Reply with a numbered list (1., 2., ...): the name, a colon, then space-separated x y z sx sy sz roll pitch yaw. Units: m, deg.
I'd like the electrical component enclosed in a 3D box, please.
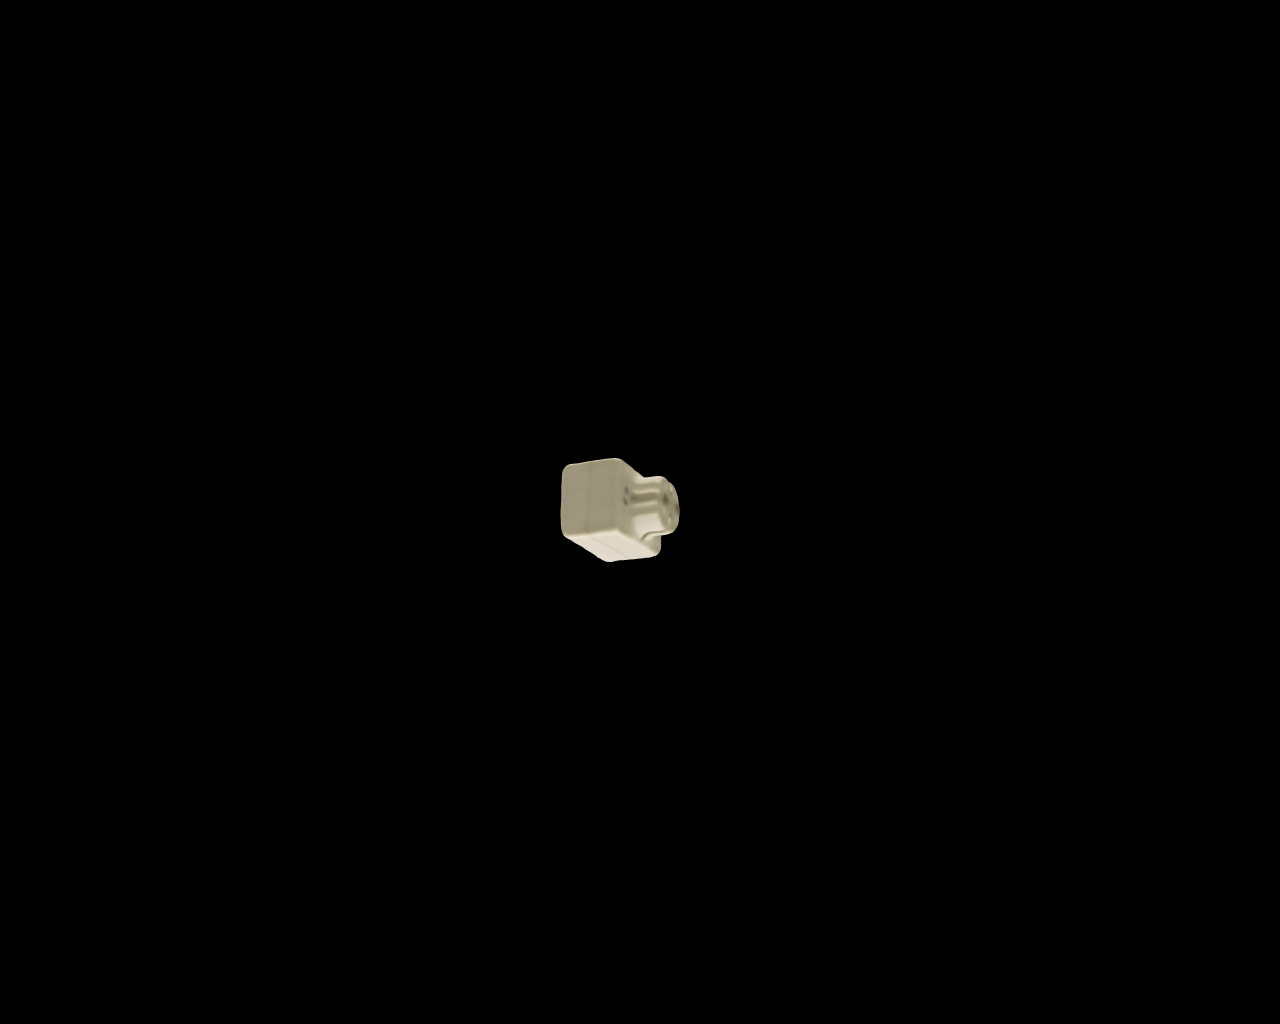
1. electrical component: 0.001 -0.003 0.650 0.077 0.047 0.065 -8 -20 22
